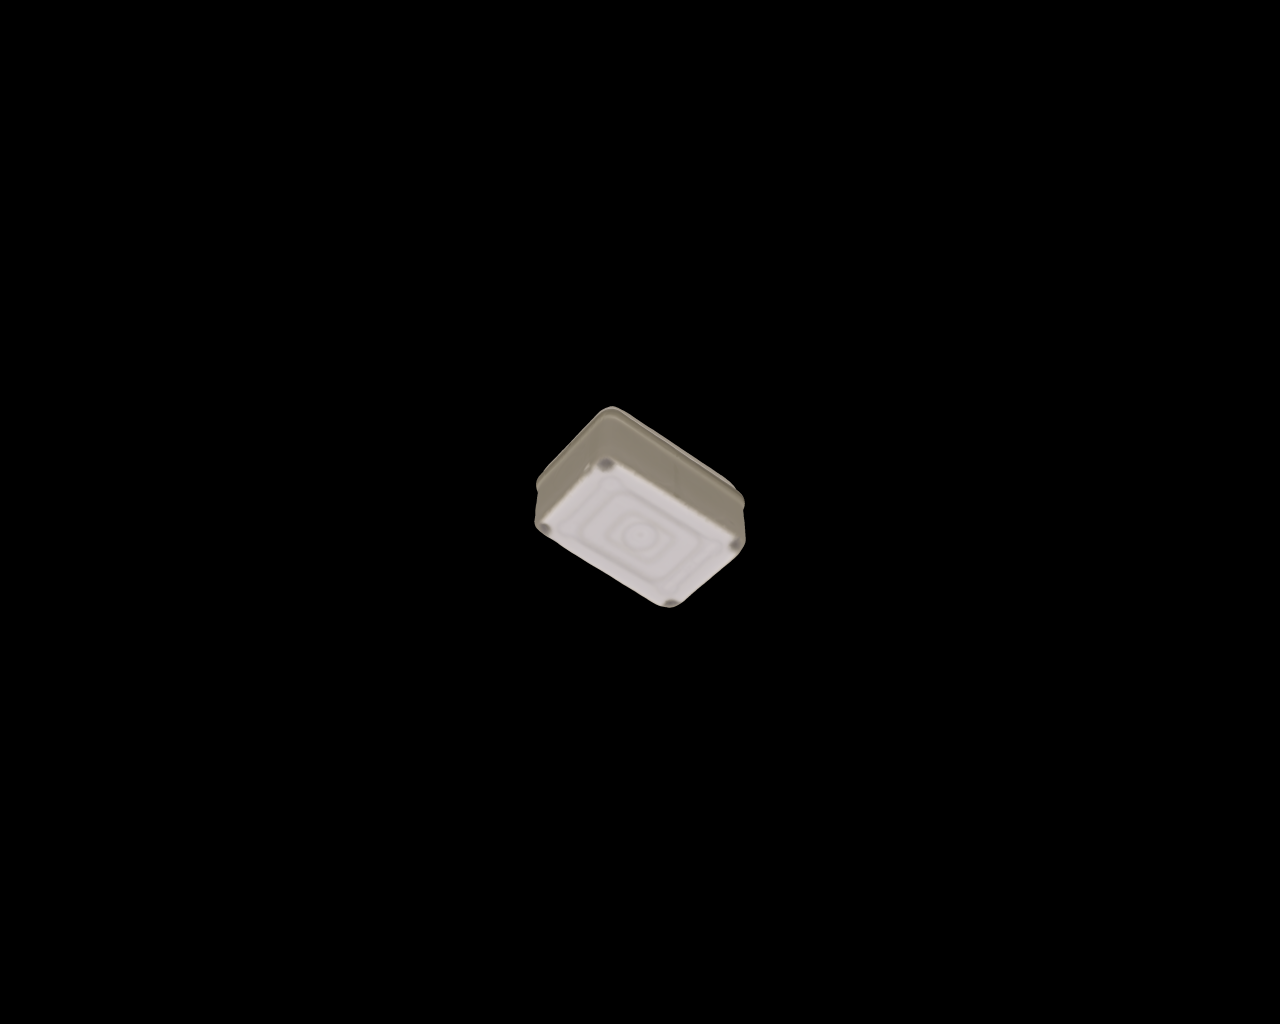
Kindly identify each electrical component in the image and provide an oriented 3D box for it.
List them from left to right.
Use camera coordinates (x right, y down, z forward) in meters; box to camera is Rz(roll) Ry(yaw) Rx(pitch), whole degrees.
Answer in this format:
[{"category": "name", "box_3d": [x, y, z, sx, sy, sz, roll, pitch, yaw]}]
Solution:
[{"category": "electrical component", "box_3d": [0.001, -0.003, 0.650, 0.113, 0.057, 0.078, 33, -58, -24]}]
